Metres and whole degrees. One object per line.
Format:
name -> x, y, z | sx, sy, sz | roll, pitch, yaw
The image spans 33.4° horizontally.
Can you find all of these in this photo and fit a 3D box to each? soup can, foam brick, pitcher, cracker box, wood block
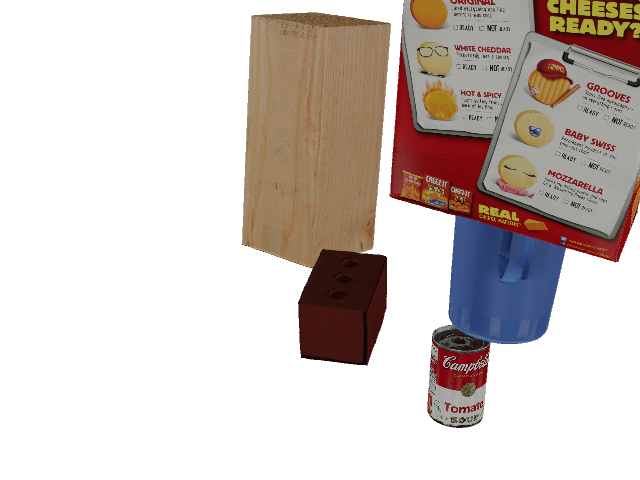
soup can -> 0.161, 0.158, 1.248 | 0.068, 0.102, 0.068 | 1, 21, -1
foam brick -> 0.018, 0.049, 0.801 | 0.053, 0.051, 0.078 | 5, 32, 12
pitcher -> 0.201, -0.016, 1.115 | 0.148, 0.243, 0.145 | -11, 24, -39
cracker box -> 0.136, -0.105, 0.675 | 0.164, 0.214, 0.072 | 17, 43, 18
wood block -> -0.006, -0.093, 0.948 | 0.090, 0.206, 0.090 | 18, 22, 37
